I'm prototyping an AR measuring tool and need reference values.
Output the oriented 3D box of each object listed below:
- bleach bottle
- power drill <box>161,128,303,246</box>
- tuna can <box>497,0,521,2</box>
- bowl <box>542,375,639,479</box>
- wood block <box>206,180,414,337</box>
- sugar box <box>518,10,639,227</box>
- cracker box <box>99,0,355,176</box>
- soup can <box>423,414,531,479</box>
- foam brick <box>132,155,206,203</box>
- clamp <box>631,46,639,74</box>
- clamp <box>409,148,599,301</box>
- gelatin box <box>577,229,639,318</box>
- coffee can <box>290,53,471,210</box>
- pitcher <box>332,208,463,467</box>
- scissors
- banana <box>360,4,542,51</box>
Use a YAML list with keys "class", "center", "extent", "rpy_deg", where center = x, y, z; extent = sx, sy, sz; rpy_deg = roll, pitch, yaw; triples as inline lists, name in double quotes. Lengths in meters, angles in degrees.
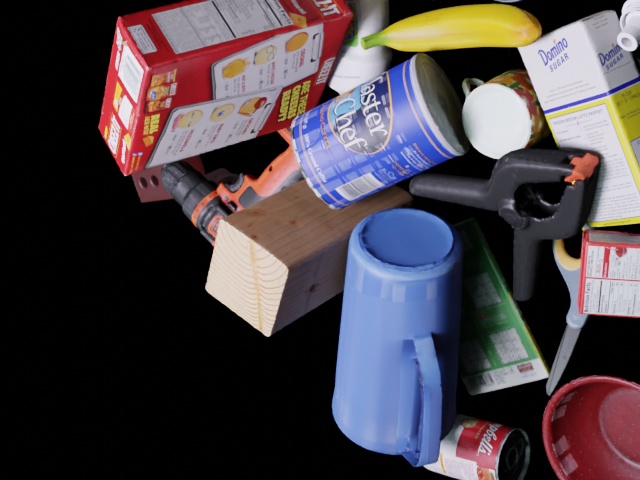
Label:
- class: "bleach bottle"
  center: [0.019, -0.244, 1.040]
  extent: [0.103, 0.067, 0.251]
  rpy_deg: [15, 122, 40]
- class: "power drill"
  center: [-0.075, -0.077, 1.169]
  extent: [0.184, 0.057, 0.188]
  rpy_deg: [43, 114, 17]
- class: "tuna can"
  center: [0.168, -0.250, 0.922]
  extent: [0.086, 0.033, 0.086]
  rpy_deg: [20, 122, 34]
- class: "bowl"
  center: [0.295, 0.191, 1.011]
  extent: [0.162, 0.055, 0.162]
  rpy_deg: [20, 122, 34]
- class: "wood block"
  center: [-0.007, 0.001, 1.080]
  extent: [0.090, 0.205, 0.091]
  rpy_deg: [35, 129, 24]
- class: "sugar box"
  center: [0.240, -0.100, 0.908]
  extent: [0.093, 0.048, 0.176]
  rpy_deg: [-7, 104, 66]
- class: "cracker box"
  center: [-0.092, -0.158, 1.001]
  extent: [0.072, 0.213, 0.164]
  rpy_deg: [58, 151, 20]
- class: "soup can"
  center: [0.163, 0.223, 1.136]
  extent: [0.102, 0.068, 0.068]
  rpy_deg: [8, 115, 40]
- class: "foam brick"
  center: [-0.185, -0.080, 1.309]
  extent: [0.078, 0.051, 0.053]
  rpy_deg: [-6, 107, 43]
- class: "clamp"
  center: [0.326, -0.093, 0.855]
  extent: [0.120, 0.039, 0.171]
  rpy_deg: [-16, 100, 53]
- class: "clamp"
  center: [0.187, -0.022, 0.971]
  extent: [0.164, 0.036, 0.210]
  rpy_deg: [48, 151, -9]
- class: "gelatin box"
  center: [0.275, 0.030, 0.944]
  extent: [0.089, 0.030, 0.073]
  rpy_deg: [3, 117, 12]
- class: "coffee can"
  center: [0.058, -0.102, 1.016]
  extent: [0.140, 0.102, 0.103]
  rpy_deg: [-24, 94, 26]
- class: "pitcher"
  center: [0.084, 0.098, 1.064]
  extent: [0.149, 0.144, 0.243]
  rpy_deg: [21, 134, 24]
- class: "scissors"
  center: [0.236, 0.056, 1.023]
  extent: [0.096, 0.016, 0.202]
  rpy_deg: [45, 131, 19]
- class: "banana"
  center: [0.129, -0.186, 0.960]
  extent: [0.198, 0.069, 0.037]
  rpy_deg: [5, 127, 47]
